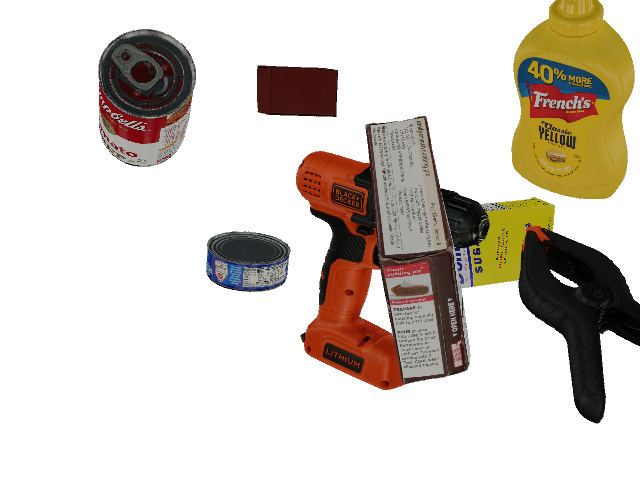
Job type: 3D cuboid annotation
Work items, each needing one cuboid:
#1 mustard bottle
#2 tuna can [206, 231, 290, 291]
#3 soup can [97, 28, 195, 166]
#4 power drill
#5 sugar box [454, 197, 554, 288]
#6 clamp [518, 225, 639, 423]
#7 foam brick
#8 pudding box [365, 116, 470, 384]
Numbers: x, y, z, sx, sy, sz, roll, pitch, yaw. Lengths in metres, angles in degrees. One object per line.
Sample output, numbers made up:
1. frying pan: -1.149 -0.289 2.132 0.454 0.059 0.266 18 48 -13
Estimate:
1. mustard bottle: 0.205 -0.124 0.867 0.096 0.191 0.058 23 52 29
2. tuna can: -0.075 0.021 1.101 0.086 0.034 0.086 5 21 -2
3. soup can: -0.130 -0.103 0.791 0.068 0.068 0.102 0 -17 -12
4. power drill: 0.054 0.028 0.909 0.185 0.188 0.057 22 26 37
5. sugar box: 0.192 0.005 1.259 0.175 0.093 0.048 -8 18 -29
6. clamp: 0.204 0.051 0.756 0.120 0.039 0.171 -3 45 -19
7. foam brick: -0.025 -0.161 1.153 0.078 0.051 0.053 -1 11 -18
8. pudding box: 0.049 0.003 0.559 0.039 0.090 0.113 -11 40 4
